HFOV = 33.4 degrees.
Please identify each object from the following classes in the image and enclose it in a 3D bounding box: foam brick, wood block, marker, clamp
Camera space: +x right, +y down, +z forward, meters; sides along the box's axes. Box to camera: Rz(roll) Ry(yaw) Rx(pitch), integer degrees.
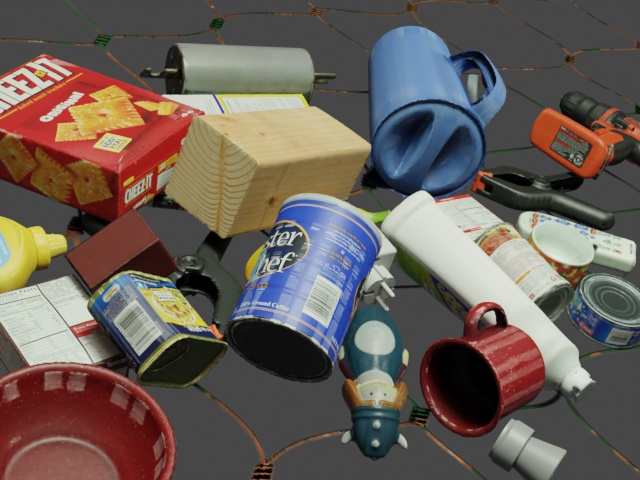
[{"bbox_3d":[-0.179,0.020,0.966,0.078,0.053,0.051,-36,55,-12],"label":"foam brick"},{"bbox_3d":[-0.048,-0.075,1.105,0.090,0.091,0.205,37,27,23],"label":"wood block"},{"bbox_3d":[-0.131,-0.038,1.123,0.121,0.020,0.020,6,39,-15],"label":"marker"},{"bbox_3d":[-0.121,0.029,1.028,0.164,0.036,0.210,-10,43,-28],"label":"clamp"},{"bbox_3d":[0.269,-0.053,1.285,0.171,0.039,0.120,1,26,-20],"label":"clamp"}]

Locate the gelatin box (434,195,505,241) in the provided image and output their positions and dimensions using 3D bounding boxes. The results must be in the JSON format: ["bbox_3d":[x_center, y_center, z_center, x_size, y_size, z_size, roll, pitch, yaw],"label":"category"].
[{"bbox_3d":[0.164,-0.013,1.198,0.073,0.030,0.089,-12,39,-33],"label":"gelatin box"}]

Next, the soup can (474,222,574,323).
[{"bbox_3d":[0.210,0.039,1.127,0.068,0.069,0.102,-13,48,-34],"label":"soup can"}]

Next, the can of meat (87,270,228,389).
[{"bbox_3d":[-0.138,0.075,0.904,0.084,0.057,0.102,48,10,22],"label":"can of meat"}]

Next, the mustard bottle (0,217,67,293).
[{"bbox_3d":[-0.317,0.019,0.943,0.191,0.058,0.096,-12,44,-33],"label":"mustard bottle"}]

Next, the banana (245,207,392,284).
[{"bbox_3d":[-0.015,0.002,1.088,0.197,0.070,0.037,-28,99,-37],"label":"banana"}]

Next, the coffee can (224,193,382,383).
[{"bbox_3d":[-0.013,0.043,0.966,0.103,0.103,0.140,21,59,4],"label":"coffee can"}]

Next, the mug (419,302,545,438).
[{"bbox_3d":[0.152,0.113,0.979,0.093,0.117,0.081,9,18,44],"label":"mug"}]

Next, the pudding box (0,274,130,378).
[{"bbox_3d":[-0.227,0.085,0.915,0.089,0.039,0.114,-17,48,-36],"label":"pudding box"}]

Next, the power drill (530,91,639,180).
[{"bbox_3d":[0.356,-0.140,1.398,0.187,0.057,0.185,-12,41,-46],"label":"power drill"}]

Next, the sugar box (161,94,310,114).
[{"bbox_3d":[-0.090,-0.127,1.229,0.176,0.048,0.093,-5,43,-22],"label":"sugar box"}]

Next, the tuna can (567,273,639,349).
[{"bbox_3d":[0.313,0.076,1.151,0.086,0.034,0.086,11,38,-9],"label":"tuna can"}]

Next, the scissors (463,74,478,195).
[{"bbox_3d":[0.184,-0.132,1.317,0.016,0.096,0.201,3,34,9],"label":"scissors"}]

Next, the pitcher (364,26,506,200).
[{"bbox_3d":[0.128,-0.170,1.293,0.149,0.145,0.243,5,35,-5],"label":"pitcher"}]

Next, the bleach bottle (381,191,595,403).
[{"bbox_3d":[0.169,0.062,1.056,0.068,0.102,0.251,-40,61,-10],"label":"bleach bottle"}]

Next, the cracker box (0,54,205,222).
[{"bbox_3d":[-0.249,-0.111,1.099,0.214,0.072,0.164,21,35,17],"label":"cracker box"}]

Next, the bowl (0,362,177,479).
[{"bbox_3d":[-0.193,0.169,0.810,0.162,0.055,0.162,11,38,-9],"label":"bowl"}]
